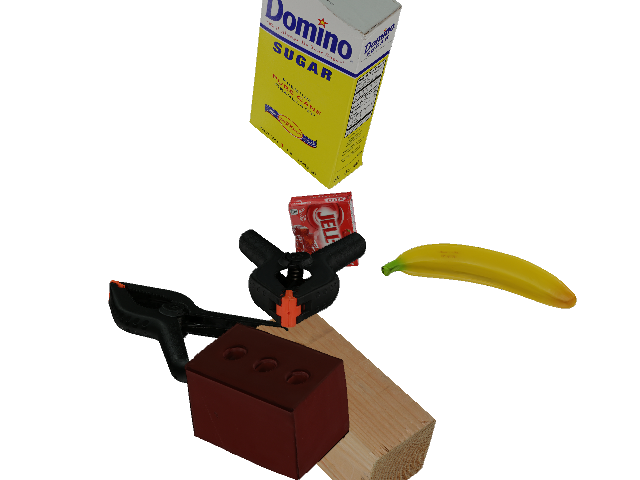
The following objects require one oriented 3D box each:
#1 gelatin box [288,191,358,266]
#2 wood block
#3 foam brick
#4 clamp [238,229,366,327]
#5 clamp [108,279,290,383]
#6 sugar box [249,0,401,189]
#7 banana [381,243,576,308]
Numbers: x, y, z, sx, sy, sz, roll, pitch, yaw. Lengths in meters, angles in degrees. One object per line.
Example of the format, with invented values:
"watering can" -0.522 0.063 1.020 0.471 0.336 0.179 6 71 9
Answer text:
"gelatin box" 0.005 -0.011 1.262 0.073 0.089 0.030 -3 29 9
"wood block" 0.014 0.172 1.139 0.090 0.090 0.206 -27 52 -33
"foam brick" -0.030 0.090 0.607 0.078 0.051 0.052 16 34 30
"clamp" -0.031 0.027 0.957 0.120 0.039 0.171 -1 19 13
"clamp" -0.160 0.091 1.140 0.210 0.036 0.164 18 21 28
"sugar box" -0.002 -0.124 0.777 0.048 0.093 0.176 -41 -20 -25
"banana" 0.165 0.035 1.106 0.198 0.037 0.069 8 39 11
